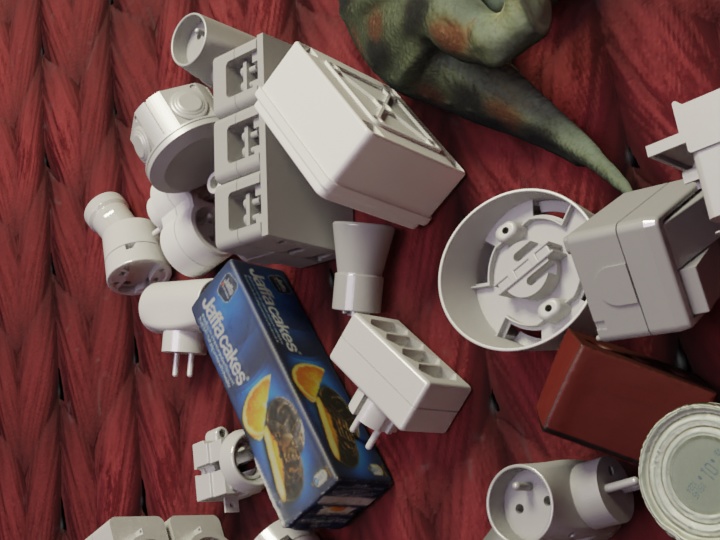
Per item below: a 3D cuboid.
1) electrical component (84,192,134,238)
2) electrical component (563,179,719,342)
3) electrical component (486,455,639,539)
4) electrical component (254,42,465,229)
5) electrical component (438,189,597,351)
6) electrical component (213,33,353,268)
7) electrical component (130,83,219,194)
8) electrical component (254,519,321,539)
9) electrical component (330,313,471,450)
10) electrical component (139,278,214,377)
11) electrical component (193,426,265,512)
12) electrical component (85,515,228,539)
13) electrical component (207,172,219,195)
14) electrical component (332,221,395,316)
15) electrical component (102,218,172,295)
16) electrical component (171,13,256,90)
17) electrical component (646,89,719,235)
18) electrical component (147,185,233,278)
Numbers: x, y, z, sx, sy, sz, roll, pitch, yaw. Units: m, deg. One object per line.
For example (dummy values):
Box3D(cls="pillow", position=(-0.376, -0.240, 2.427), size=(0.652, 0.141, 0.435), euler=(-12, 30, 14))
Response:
Box3D(cls="electrical component", position=(-0.221, -0.042, 0.972), size=(0.046, 0.040, 0.040), euler=(47, 113, 32))
Box3D(cls="electrical component", position=(0.164, -0.010, 0.577), size=(0.061, 0.096, 0.061), euler=(-13, 102, 40))
Box3D(cls="electrical component", position=(0.124, 0.125, 0.592), size=(0.079, 0.077, 0.043), euler=(-26, 64, 36))
Box3D(cls="electrical component", position=(0.000, -0.090, 0.730), size=(0.056, 0.109, 0.108), euler=(-50, 52, 20))
Box3D(cls="electrical component", position=(0.104, 0.002, 0.644), size=(0.099, 0.064, 0.099), euler=(-10, 75, 41))
Box3D(cls="electrical component", position=(-0.059, -0.084, 0.795), size=(0.062, 0.089, 0.150), euler=(-15, 72, 40))
Box3D(cls="electrical component", position=(-0.135, -0.101, 0.833), size=(0.080, 0.080, 0.051), euler=(-45, 65, 27))
Box3D(cls="electrical component", position=(-0.046, 0.207, 0.749), size=(0.047, 0.055, 0.055), euler=(41, 109, 36))
Box3D(cls="electrical component", position=(0.017, 0.084, 0.719), size=(0.083, 0.047, 0.075), euler=(42, 110, 39))
Box3D(cls="electrical component", position=(-0.141, 0.048, 0.875), size=(0.077, 0.044, 0.079), euler=(-4, 79, 42))
Box3D(cls="electrical component", position=(-0.094, 0.148, 0.812), size=(0.055, 0.048, 0.066), euler=(-27, 63, 45))
Box3D(cls="electrical component", position=(-0.130, 0.272, 0.776), size=(0.060, 0.105, 0.186), euler=(-40, 57, 29))
Box3D(cls="electrical component", position=(-0.090, -0.062, 0.838), size=(0.043, 0.062, 0.043), euler=(-10, 74, 41))
Box3D(cls="electrical component", position=(0.000, 0.000, 0.758), size=(0.044, 0.044, 0.065), euler=(5, 90, 43))
Box3D(cls="electrical component", position=(-0.195, -0.012, 0.931), size=(0.055, 0.055, 0.047), euler=(-38, 54, 31))
Box3D(cls="electrical component", position=(-0.103, -0.160, 0.859), size=(0.044, 0.077, 0.079), euler=(-42, 56, 29))
Box3D(cls="electrical component", position=(0.206, -0.048, 0.521), size=(0.079, 0.121, 0.063), euler=(-22, 70, 38))
Box3D(cls="electrical component", position=(-0.154, -0.055, 0.902), size=(0.074, 0.052, 0.138), euler=(-33, 61, 33))
